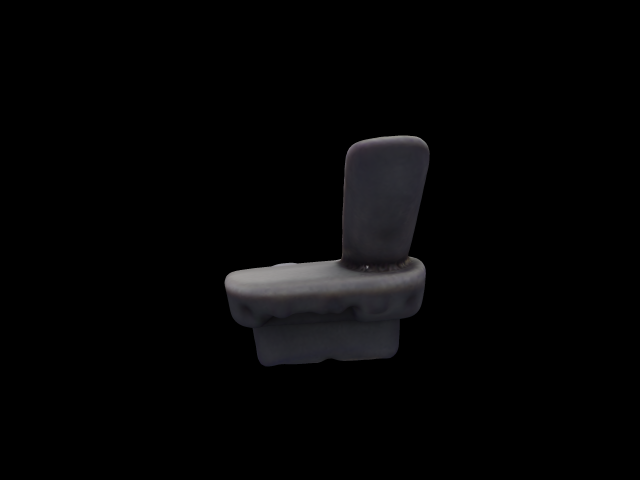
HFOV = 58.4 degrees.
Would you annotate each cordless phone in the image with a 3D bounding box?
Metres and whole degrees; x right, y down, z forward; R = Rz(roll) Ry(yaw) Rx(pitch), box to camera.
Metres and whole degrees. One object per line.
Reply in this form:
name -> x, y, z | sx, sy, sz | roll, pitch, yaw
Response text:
cordless phone -> 0.004, 0.001, 0.400 | 0.147, 0.185, 0.094 | -7, 47, -6
